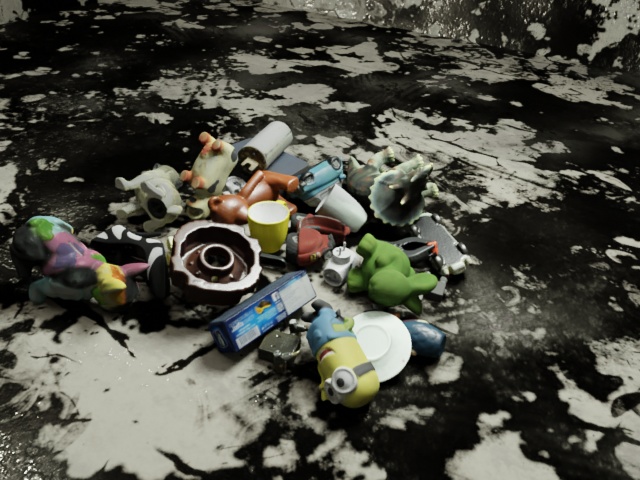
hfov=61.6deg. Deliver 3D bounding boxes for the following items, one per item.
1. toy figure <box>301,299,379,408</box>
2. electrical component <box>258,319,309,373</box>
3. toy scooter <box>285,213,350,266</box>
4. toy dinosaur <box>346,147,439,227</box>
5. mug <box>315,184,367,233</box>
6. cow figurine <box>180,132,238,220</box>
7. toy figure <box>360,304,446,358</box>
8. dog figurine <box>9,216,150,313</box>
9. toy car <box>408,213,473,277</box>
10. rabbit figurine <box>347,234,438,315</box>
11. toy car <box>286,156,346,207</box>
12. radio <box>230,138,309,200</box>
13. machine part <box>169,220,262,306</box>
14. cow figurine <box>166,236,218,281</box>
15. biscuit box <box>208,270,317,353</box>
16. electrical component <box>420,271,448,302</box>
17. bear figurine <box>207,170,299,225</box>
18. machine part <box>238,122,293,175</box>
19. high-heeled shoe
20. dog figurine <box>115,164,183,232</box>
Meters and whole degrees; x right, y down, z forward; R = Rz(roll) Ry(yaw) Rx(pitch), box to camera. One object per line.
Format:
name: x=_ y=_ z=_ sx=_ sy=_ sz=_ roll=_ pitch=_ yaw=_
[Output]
toy figure: x=0.033 y=0.181 z=0.868 sx=0.089 sy=0.082 sz=0.180 roll=-7 pitch=48 yaw=-21
electrical component: x=-0.061 y=0.177 z=0.920 sx=0.078 sy=0.045 sz=0.102 roll=18 pitch=37 yaw=16
toy scooter: x=-0.002 y=-0.003 z=1.158 sx=0.135 sy=0.075 sz=0.184 roll=6 pitch=31 yaw=1
toy dinosaur: x=0.139 y=-0.134 z=1.308 sx=0.192 sy=0.131 sz=0.405 roll=-28 pitch=24 yaw=-27
mug: x=0.054 y=-0.068 z=1.243 sx=0.107 sy=0.081 sz=0.109 roll=37 pitch=12 yaw=-5
cow figurine: x=-0.251 y=-0.133 z=1.230 sx=0.086 sy=0.194 sz=0.127 roll=28 pitch=5 yaw=34
toy figure: x=0.143 y=0.164 z=0.951 sx=0.155 sy=0.057 sz=0.064 roll=16 pitch=30 yaw=25
dog figurine: x=-0.424 y=0.045 z=0.968 sx=0.219 sy=0.191 sz=0.108 roll=-1 pitch=26 yaw=21
toy car: x=0.258 y=0.008 z=1.173 sx=0.073 sy=0.056 sz=0.202 roll=-25 pitch=41 yaw=-3
rabbit figurine: x=0.129 y=0.084 z=1.005 sx=0.159 sy=0.121 sz=0.170 roll=25 pitch=16 yaw=-5
toy car: x=0.001 y=-0.133 z=1.310 sx=0.109 sy=0.102 sz=0.162 roll=-18 pitch=16 yaw=50
radio: x=-0.146 y=-0.186 z=1.402 sx=0.230 sy=0.073 sz=0.131 roll=29 pitch=41 yaw=28
machine part: x=-0.192 y=0.042 z=0.990 sx=0.179 sy=0.056 sz=0.179 roll=11 pitch=46 yaw=-11
cow figurine: x=-0.239 y=0.051 z=1.067 sx=0.098 sy=0.068 sz=0.168 roll=-12 pitch=39 yaw=-30
biscuit box: x=-0.100 y=0.125 z=0.959 sx=0.203 sy=0.059 sz=0.063 roll=-31 pitch=11 yaw=-39
electrical component: x=0.223 y=0.098 z=1.079 sx=0.063 sy=0.021 sz=0.094 roll=16 pitch=37 yaw=16
bear figurine: x=-0.153 y=-0.078 z=1.210 sx=0.132 sy=0.120 sz=0.196 roll=25 pitch=42 yaw=21
machine part: x=-0.134 y=-0.231 z=1.336 sx=0.079 sy=0.079 sz=0.243 roll=14 pitch=37 yaw=14
high-heeled shoe: x=-0.375 y=0.044 z=1.050 sx=0.145 sy=0.086 sz=0.249 roll=-11 pitch=33 yaw=-15
dog figurine: x=-0.354 y=-0.112 z=1.244 sx=0.172 sy=0.121 sz=0.190 roll=27 pitch=32 yaw=11
